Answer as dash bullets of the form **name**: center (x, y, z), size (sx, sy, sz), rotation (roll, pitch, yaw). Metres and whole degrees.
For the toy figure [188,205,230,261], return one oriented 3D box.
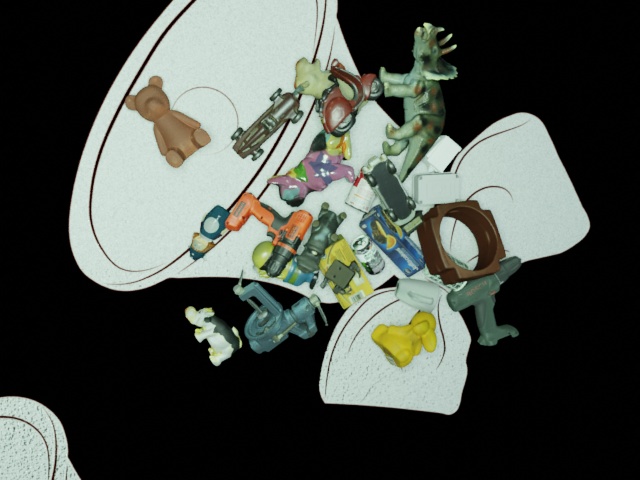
- **toy figure**: center (-0.282, -0.015, 1.344), size (0.064, 0.057, 0.154), rotation (37, 95, 31)

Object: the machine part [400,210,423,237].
- **machine part**: center (0.218, -0.077, 1.416), size (0.084, 0.039, 0.138), rotation (-39, 106, 9)

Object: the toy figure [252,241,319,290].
- **toy figure**: center (-0.087, 0.063, 1.374), size (0.180, 0.082, 0.089), rotation (19, 97, -9)

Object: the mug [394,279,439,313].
- **mug**: center (0.256, 0.146, 1.433), size (0.107, 0.109, 0.080), rotation (16, 104, 2)

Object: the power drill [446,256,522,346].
- **power drill**: center (0.479, 0.175, 1.481), size (0.232, 0.086, 0.207), rotation (-23, 107, -2)

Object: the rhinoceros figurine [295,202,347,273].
- **rhinoceros figurine**: center (-0.003, -0.004, 1.313), size (0.073, 0.112, 0.190), rotation (30, 54, -6)

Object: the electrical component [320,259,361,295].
- **electrical component**: center (0.056, 0.092, 1.352), size (0.078, 0.045, 0.102), rotation (29, 94, 16)

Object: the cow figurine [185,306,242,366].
- **cow figurine**: center (-0.274, 0.229, 1.384), size (0.098, 0.068, 0.167), rotation (-30, 107, -7)

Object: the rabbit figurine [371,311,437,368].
- **rabbit figurine**: center (0.245, 0.249, 1.437), size (0.173, 0.162, 0.122), rotation (-35, 92, -18)

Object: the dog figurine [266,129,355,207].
- **dog figurine**: center (-0.027, -0.183, 1.325), size (0.219, 0.108, 0.191), rotation (-9, 103, -4)

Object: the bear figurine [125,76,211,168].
- **bear figurine**: center (-0.356, -0.277, 1.247), size (0.120, 0.132, 0.195), rotation (-37, 110, -5)

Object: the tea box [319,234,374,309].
- **tea box**: center (0.057, 0.082, 1.405), size (0.098, 0.068, 0.169), rotation (-28, 102, -2)

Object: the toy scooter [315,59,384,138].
- **toy scooter**: center (0.050, -0.335, 1.239), size (0.135, 0.075, 0.184), rotation (43, 81, -15)

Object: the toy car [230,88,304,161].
- **toy car**: center (-0.131, -0.277, 1.307), size (0.202, 0.053, 0.089), rotation (-41, 107, 9)

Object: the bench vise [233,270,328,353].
- **bench vise**: center (-0.118, 0.180, 1.363), size (0.224, 0.129, 0.240), rotation (-31, 121, 15)

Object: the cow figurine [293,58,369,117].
- **cow figurine**: center (0.018, -0.366, 1.309), size (0.195, 0.085, 0.127), rotation (41, 87, -14)

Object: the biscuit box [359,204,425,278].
- **biscuit box**: center (0.193, 0.004, 1.403), size (0.202, 0.059, 0.063), rotation (45, 125, -13)

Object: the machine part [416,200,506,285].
- **machine part**: center (0.361, 0.007, 1.381), size (0.201, 0.087, 0.201), rotation (-9, 77, -23)

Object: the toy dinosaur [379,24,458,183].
- **toy dinosaur**: center (0.248, -0.318, 1.330), size (0.192, 0.131, 0.404), rotation (-5, 111, 2)

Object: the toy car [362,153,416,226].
- **toy car**: center (0.172, -0.122, 1.329), size (0.073, 0.056, 0.201), rotation (-34, 117, 0)
